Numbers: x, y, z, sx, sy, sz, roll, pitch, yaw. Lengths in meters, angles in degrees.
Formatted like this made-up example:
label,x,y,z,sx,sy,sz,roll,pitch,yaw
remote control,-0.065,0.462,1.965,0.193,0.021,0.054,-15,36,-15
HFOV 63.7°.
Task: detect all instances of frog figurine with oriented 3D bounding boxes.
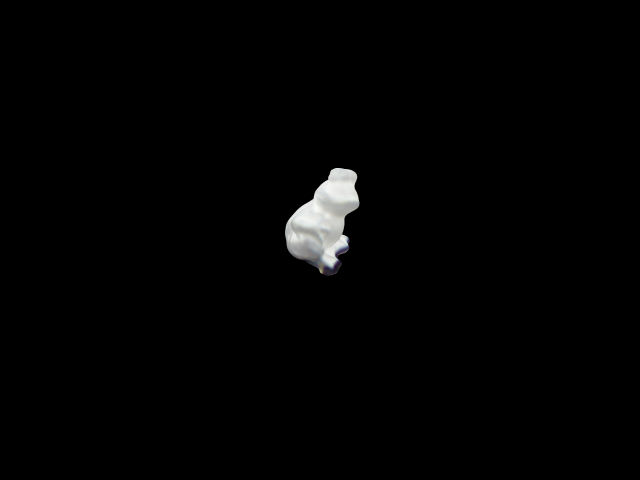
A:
label,x,y,z,sx,sy,sz,roll,pitch,yaw
frog figurine,0.003,-0.043,0.850,0.123,0.156,0.139,19,33,31
